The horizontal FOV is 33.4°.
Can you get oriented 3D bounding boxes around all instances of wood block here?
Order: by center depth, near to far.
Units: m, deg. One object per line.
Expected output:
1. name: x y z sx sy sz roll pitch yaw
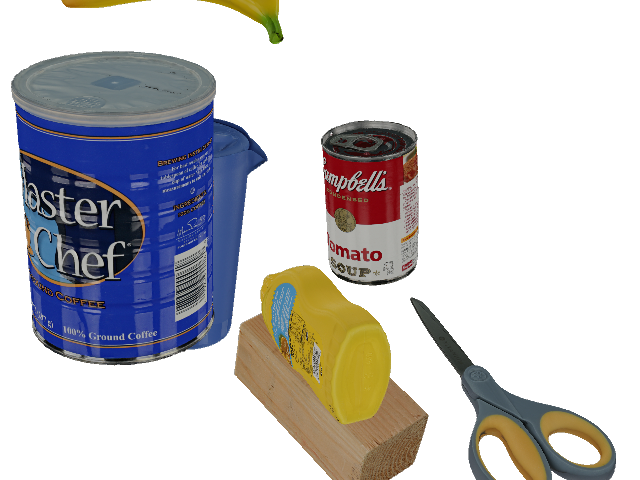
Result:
1. wood block: 0.007 0.164 1.143 0.090 0.090 0.206 -25 52 -32

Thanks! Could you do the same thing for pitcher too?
1. pitcher: -0.158 -0.008 1.169 0.149 0.243 0.144 25 31 36

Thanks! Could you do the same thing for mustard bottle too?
1. mustard bottle: -0.007 0.077 0.955 0.058 0.096 0.192 -11 27 -24

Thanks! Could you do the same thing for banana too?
1. banana: -0.114 -0.206 0.870 0.198 0.069 0.037 11 -41 16

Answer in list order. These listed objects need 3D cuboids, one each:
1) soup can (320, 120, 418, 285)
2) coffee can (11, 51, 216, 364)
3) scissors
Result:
1. soup can: 0.036 -0.027 0.773 0.068 0.102 0.068 -3 28 1
2. coffee can: -0.108 -0.019 0.573 0.103 0.140 0.103 2 26 -1
3. scissors: 0.121 0.095 0.681 0.096 0.016 0.202 -1 33 -6
